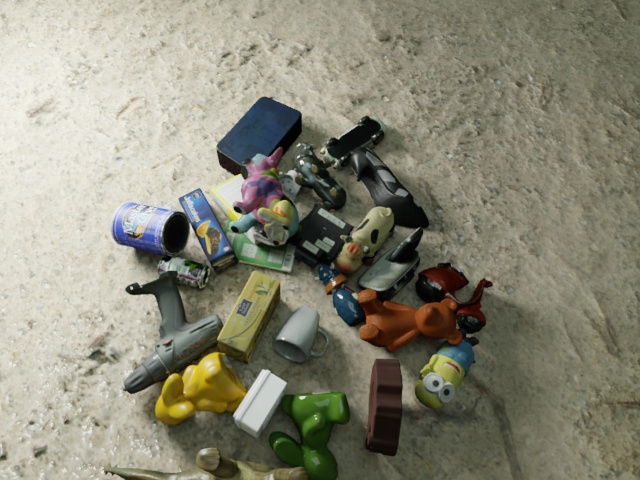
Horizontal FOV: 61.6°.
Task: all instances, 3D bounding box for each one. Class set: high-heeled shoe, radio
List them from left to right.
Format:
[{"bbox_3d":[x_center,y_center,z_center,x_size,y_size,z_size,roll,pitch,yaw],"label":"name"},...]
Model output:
[{"bbox_3d":[-0.155,-0.258,1.382,0.131,0.073,0.229,29,62,12],"label":"radio"},{"bbox_3d":[0.175,-0.133,1.339,0.248,0.086,0.145,36,38,-14],"label":"high-heeled shoe"}]

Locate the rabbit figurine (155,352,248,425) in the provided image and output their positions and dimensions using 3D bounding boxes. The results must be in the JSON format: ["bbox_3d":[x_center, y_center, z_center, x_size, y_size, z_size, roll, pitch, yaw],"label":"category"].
[{"bbox_3d":[-0.245,0.307,1.046,0.173,0.162,0.122,-29,79,1],"label":"rabbit figurine"}]

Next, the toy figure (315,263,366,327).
[{"bbox_3d":[0.045,0.119,1.201,0.064,0.057,0.154,-29,68,-4],"label":"toy figure"}]

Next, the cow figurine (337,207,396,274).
[{"bbox_3d":[0.108,0.000,1.231,0.086,0.127,0.195,32,62,16],"label":"cow figurine"}]

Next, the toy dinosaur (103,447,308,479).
[{"bbox_3d":[-0.166,0.432,0.941,0.472,0.198,0.105,11,63,2],"label":"toy dinosaur"}]

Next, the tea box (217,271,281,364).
[{"bbox_3d":[-0.147,0.164,1.143,0.068,0.098,0.169,21,61,7],"label":"tea box"}]

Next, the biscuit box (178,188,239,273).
[{"bbox_3d":[-0.261,-0.025,1.245,0.063,0.059,0.203,-28,61,-9],"label":"biscuit box"}]

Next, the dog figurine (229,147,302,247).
[{"bbox_3d":[-0.109,-0.109,1.226,0.192,0.108,0.219,19,54,6],"label":"dog figurine"}]

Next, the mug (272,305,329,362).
[{"bbox_3d":[-0.032,0.198,1.144,0.110,0.080,0.107,19,54,9],"label":"mug"}]

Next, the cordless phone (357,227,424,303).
[{"bbox_3d":[0.166,0.051,1.175,0.146,0.184,0.089,-40,76,-22],"label":"cordless phone"}]

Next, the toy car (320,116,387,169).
[{"bbox_3d":[0.090,-0.255,1.407,0.202,0.056,0.073,-37,76,-19],"label":"toy car"}]

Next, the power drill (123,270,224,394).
[{"bbox_3d":[-0.331,0.178,1.117,0.232,0.086,0.207,-24,75,-19],"label":"power drill"}]

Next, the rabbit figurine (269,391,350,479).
[{"bbox_3d":[-0.014,0.382,1.028,0.159,0.121,0.170,-1,77,-12],"label":"rabbit figurine"}]

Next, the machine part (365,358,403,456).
[{"bbox_3d":[0.123,0.318,1.036,0.056,0.179,0.179,6,62,3],"label":"machine part"}]

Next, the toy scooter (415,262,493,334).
[{"bbox_3d":[0.315,0.112,1.215,0.184,0.075,0.135,41,68,13],"label":"toy scooter"}]

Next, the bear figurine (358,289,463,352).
[{"bbox_3d":[0.190,0.167,1.124,0.196,0.131,0.120,-10,56,21],"label":"bear figurine"}]

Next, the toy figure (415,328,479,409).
[{"bbox_3d":[0.267,0.272,1.125,0.082,0.089,0.180,25,54,24],"label":"toy figure"}]

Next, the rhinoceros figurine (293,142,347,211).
[{"bbox_3d":[-0.002,-0.159,1.320,0.190,0.073,0.112,53,33,10],"label":"rhinoceros figurine"}]

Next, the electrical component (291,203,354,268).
[{"bbox_3d":[-0.003,-0.004,1.255,0.115,0.058,0.134,33,61,7],"label":"electrical component"}]
